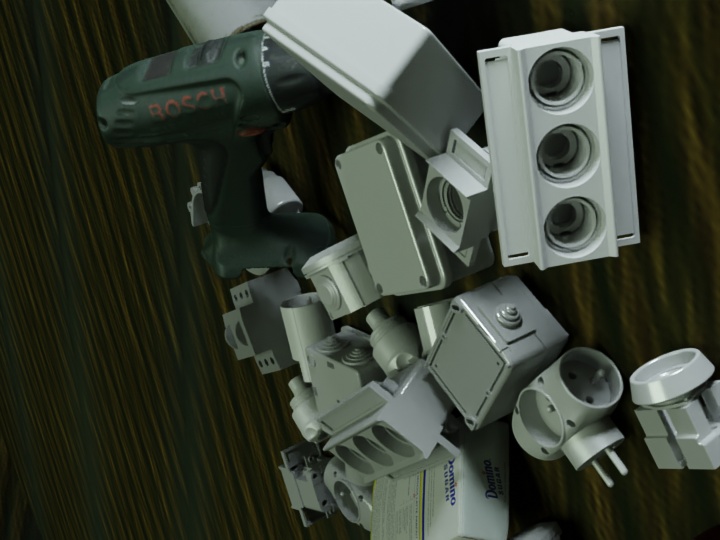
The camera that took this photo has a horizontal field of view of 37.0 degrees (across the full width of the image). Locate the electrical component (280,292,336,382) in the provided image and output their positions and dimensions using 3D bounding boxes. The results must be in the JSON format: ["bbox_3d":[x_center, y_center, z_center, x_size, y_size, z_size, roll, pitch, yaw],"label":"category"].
[{"bbox_3d":[-0.042,0.065,0.968,0.043,0.043,0.081,9,116,57],"label":"electrical component"}]

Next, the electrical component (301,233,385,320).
[{"bbox_3d":[0.000,0.000,0.822,0.051,0.080,0.080,63,151,-1],"label":"electrical component"}]

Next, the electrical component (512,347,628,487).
[{"bbox_3d":[0.141,0.101,0.685,0.079,0.044,0.077,56,148,22],"label":"electrical component"}]

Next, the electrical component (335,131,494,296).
[{"bbox_3d":[0.037,-0.042,0.755,0.078,0.057,0.113,-11,98,60],"label":"electrical component"}]

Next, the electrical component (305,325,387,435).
[{"bbox_3d":[0.000,0.104,0.917,0.100,0.048,0.099,18,125,53],"label":"electrical component"}]

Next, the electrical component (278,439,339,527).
[{"bbox_3d":[-0.042,0.210,1.064,0.064,0.042,0.081,-7,103,56],"label":"electrical component"}]

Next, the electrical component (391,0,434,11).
[{"bbox_3d":[0.045,-0.188,0.650,0.076,0.066,0.047,-111,3,-86],"label":"electrical component"}]

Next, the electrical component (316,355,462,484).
[{"bbox_3d":[0.025,0.112,0.801,0.079,0.063,0.121,39,153,-4],"label":"electrical component"}]

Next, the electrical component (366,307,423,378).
[{"bbox_3d":[0.028,0.056,0.847,0.062,0.043,0.043,52,147,31],"label":"electrical component"}]

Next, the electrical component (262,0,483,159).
[{"bbox_3d":[0.011,-0.128,0.667,0.109,0.056,0.109,40,-175,30],"label":"electrical component"}]

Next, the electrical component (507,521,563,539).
[{"bbox_3d":[0.118,0.218,0.764,0.051,0.080,0.080,57,149,9],"label":"electrical component"}]

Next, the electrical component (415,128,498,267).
[{"bbox_3d":[0.075,-0.049,0.680,0.042,0.064,0.081,46,144,34],"label":"electrical component"}]

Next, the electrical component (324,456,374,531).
[{"bbox_3d":[0.005,0.185,0.965,0.077,0.044,0.079,34,135,46],"label":"electrical component"}]

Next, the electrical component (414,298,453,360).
[{"bbox_3d":[0.062,0.046,0.789,0.040,0.040,0.046,-13,92,61],"label":"electrical component"}]

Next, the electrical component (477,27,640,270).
[{"bbox_3d":[0.109,-0.070,0.603,0.063,0.079,0.121,-105,6,-71],"label":"electrical component"}]

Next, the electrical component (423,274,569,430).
[{"bbox_3d":[0.094,0.049,0.714,0.061,0.061,0.096,53,147,26],"label":"electrical component"}]

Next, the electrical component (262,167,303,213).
[{"bbox_3d":[-0.083,-0.068,0.956,0.078,0.040,0.040,52,147,27],"label":"electrical component"}]

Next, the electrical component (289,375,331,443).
[{"bbox_3d":[-0.045,0.128,1.015,0.062,0.043,0.043,56,148,24],"label":"electrical component"}]

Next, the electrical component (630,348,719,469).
[{"bbox_3d":[0.182,0.078,0.602,0.066,0.048,0.055,-18,100,61],"label":"electrical component"}]
